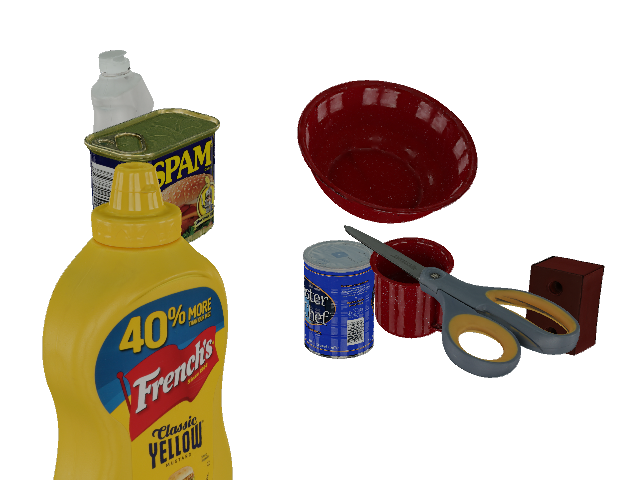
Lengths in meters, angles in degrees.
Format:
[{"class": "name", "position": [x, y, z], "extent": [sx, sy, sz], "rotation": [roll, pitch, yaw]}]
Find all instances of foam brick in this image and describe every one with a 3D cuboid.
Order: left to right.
[{"class": "foam brick", "position": [0.223, 0.059, 0.978], "extent": [0.053, 0.078, 0.051], "rotation": [12, 17, 34]}]

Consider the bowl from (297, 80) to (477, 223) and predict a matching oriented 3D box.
[{"class": "bowl", "position": [0.054, -0.068, 0.949], "extent": [0.162, 0.162, 0.055], "rotation": [0, -39, -14]}]

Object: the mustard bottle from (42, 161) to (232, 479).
[{"class": "mustard bottle", "position": [-0.085, 0.058, 0.506], "extent": [0.058, 0.192, 0.096], "rotation": [15, 21, 40]}]

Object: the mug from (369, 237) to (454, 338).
[{"class": "mug", "position": [0.110, 0.060, 1.194], "extent": [0.093, 0.081, 0.117], "rotation": [-26, 41, -30]}]

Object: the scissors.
[{"class": "scissors", "position": [0.073, 0.039, 0.718], "extent": [0.202, 0.016, 0.096], "rotation": [20, 37, 31]}]

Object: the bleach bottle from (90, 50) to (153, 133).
[{"class": "bleach bottle", "position": [-0.203, -0.072, 1.125], "extent": [0.068, 0.251, 0.102], "rotation": [3, 26, 17]}]

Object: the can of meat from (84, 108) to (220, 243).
[{"class": "can of meat", "position": [-0.118, -0.039, 0.761], "extent": [0.058, 0.084, 0.101], "rotation": [17, 28, 27]}]

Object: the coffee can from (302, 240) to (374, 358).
[{"class": "coffee can", "position": [0.027, 0.083, 1.520], "extent": [0.103, 0.140, 0.103], "rotation": [0, 22, 0]}]
